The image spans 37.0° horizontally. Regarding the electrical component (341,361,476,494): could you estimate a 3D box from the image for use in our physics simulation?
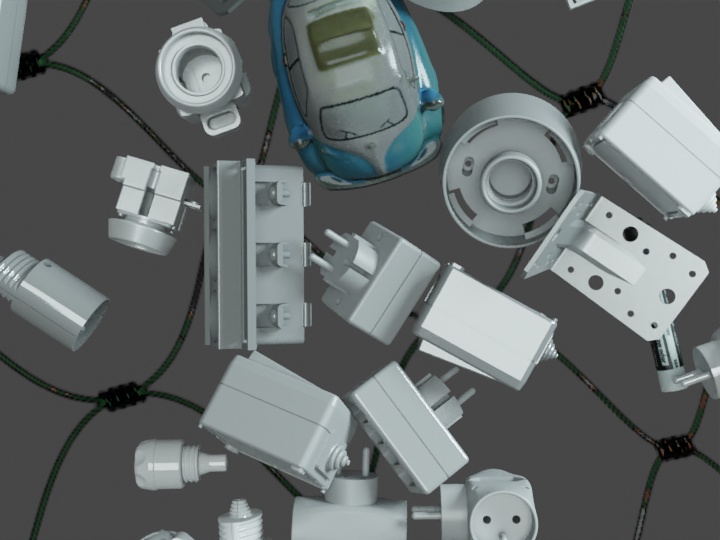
[{"bbox_3d":[0.044,0.096,0.730,0.076,0.047,0.083,-36,88,-14],"label":"electrical component"}]

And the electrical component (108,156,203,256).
[{"bbox_3d":[-0.143,-0.042,0.735,0.066,0.048,0.055,16,83,1],"label":"electrical component"}]

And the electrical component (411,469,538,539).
[{"bbox_3d":[0.074,0.161,0.714,0.079,0.077,0.043,-1,90,2],"label":"electrical component"}]

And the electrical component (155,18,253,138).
[{"bbox_3d":[-0.106,-0.132,0.728,0.058,0.057,0.078,-19,90,1],"label":"electrical component"}]

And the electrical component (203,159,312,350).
[{"bbox_3d":[-0.070,-0.010,0.722,0.063,0.079,0.121,0,90,-20],"label":"electrical component"}]

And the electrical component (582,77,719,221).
[{"bbox_3d":[0.208,-0.078,0.718,0.096,0.062,0.061,41,91,1],"label":"electrical component"}]

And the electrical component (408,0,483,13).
[{"bbox_3d":[0.057,-0.230,0.696,0.108,0.060,0.108,11,63,-23],"label":"electrical component"}]

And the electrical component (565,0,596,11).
[{"bbox_3d":[0.185,-0.236,0.717,0.121,0.063,0.078,-21,90,1],"label":"electrical component"}]

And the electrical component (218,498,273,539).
[{"bbox_3d":[-0.080,0.197,0.735,0.043,0.043,0.081,-4,90,1],"label":"electrical component"}]

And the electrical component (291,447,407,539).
[{"bbox_3d":[-0.006,0.160,0.733,0.077,0.043,0.079,2,90,1],"label":"electrical component"}]

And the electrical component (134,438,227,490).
[{"bbox_3d":[-0.122,0.133,0.740,0.061,0.035,0.035,-1,90,-1],"label":"electrical component"}]

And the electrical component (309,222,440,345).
[{"bbox_3d":[0.000,0.000,0.715,0.077,0.047,0.065,32,91,-32],"label":"electrical component"}]

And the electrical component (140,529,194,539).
[{"bbox_3d":[-0.135,0.210,0.729,0.058,0.057,0.078,41,91,1],"label":"electrical component"}]

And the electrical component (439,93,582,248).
[{"bbox_3d":[0.102,-0.066,0.728,0.099,0.064,0.099,2,108,7],"label":"electrical component"}]

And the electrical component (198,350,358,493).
[{"bbox_3d":[-0.045,0.100,0.708,0.096,0.061,0.061,20,72,22],"label":"electrical component"}]

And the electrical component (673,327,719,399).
[{"bbox_3d":[0.247,0.061,0.710,0.079,0.077,0.043,-20,90,1],"label":"electrical component"}]

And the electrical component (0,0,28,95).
[{"bbox_3d":[-0.265,-0.171,0.729,0.062,0.061,0.096,8,90,1],"label":"electrical component"}]

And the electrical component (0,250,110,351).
[{"bbox_3d":[-0.218,0.016,0.737,0.081,0.043,0.043,33,91,1],"label":"electrical component"}]

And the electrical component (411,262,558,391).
[{"bbox_3d":[0.085,0.043,0.721,0.096,0.062,0.061,29,91,1],"label":"electrical component"}]
